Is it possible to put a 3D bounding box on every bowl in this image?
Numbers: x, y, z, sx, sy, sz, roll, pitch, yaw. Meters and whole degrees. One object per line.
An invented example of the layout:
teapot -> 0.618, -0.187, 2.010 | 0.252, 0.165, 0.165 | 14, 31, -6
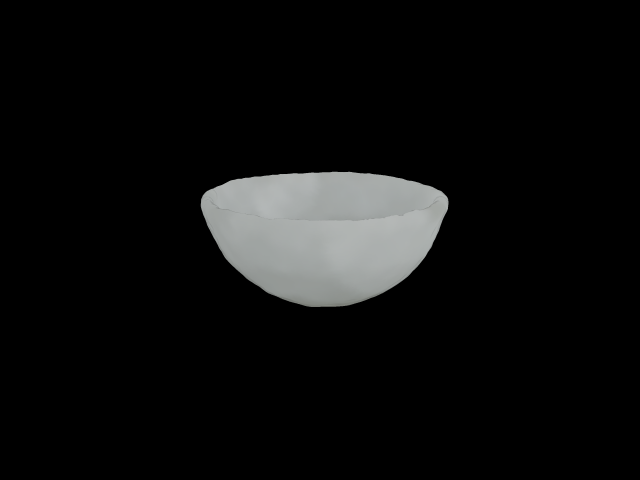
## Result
bowl -> 0.004, 0.001, 0.400 | 0.167, 0.075, 0.167 | 0, 16, 0
